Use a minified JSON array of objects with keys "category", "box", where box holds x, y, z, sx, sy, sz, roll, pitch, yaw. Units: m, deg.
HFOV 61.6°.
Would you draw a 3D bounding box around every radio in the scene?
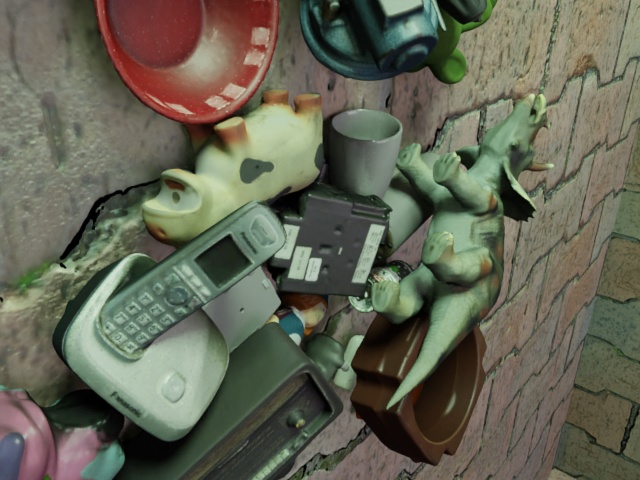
[{"category":"radio","box":[-0.091,0.200,0.530,0.229,0.073,0.131,-40,138,-8]}]

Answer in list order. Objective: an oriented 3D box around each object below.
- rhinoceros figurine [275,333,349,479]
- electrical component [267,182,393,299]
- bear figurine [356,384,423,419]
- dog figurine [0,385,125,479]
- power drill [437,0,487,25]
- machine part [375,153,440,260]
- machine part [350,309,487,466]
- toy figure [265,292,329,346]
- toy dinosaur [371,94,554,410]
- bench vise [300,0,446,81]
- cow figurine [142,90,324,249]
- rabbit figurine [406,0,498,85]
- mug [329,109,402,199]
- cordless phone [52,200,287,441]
[{"category":"rhinoceros figurine","box":[-0.029,0.206,0.664,0.112,0.073,0.190,38,75,-51]},{"category":"electrical component","box":[-0.001,-0.002,0.580,0.134,0.058,0.114,10,108,-25]},{"category":"bear figurine","box":[0.143,0.200,0.874,0.120,0.132,0.195,19,73,-55]},{"category":"dog figurine","box":[-0.233,0.168,0.357,0.191,0.109,0.219,-53,143,-24]},{"category":"power drill","box":[0.113,-0.350,0.534,0.232,0.086,0.207,41,65,-19]},{"category":"machine part","box":[0.114,-0.048,0.728,0.243,0.079,0.079,-40,134,-36]},{"category":"machine part","box":[0.137,0.175,0.725,0.201,0.087,0.201,55,54,-32]},{"category":"toy figure","box":[-0.036,0.096,0.621,0.154,0.058,0.064,-41,176,-35]},{"category":"toy dinosaur","box":[0.172,0.014,0.643,0.192,0.131,0.404,26,72,-29]},{"category":"bench vise","box":[0.025,-0.226,0.479,0.129,0.223,0.240,-33,172,-5]},{"category":"cow figurine","box":[-0.073,-0.052,0.484,0.195,0.086,0.127,-35,125,-40]},{"category":"rabbit figurine","box":[0.135,-0.263,0.631,0.170,0.121,0.159,-58,163,-32]},{"category":"mug","box":[0.055,-0.094,0.638,0.109,0.081,0.107,-42,147,-45]},{"category":"cordless phone","box":[-0.093,0.057,0.426,0.184,0.089,0.146,-34,125,-2]}]
